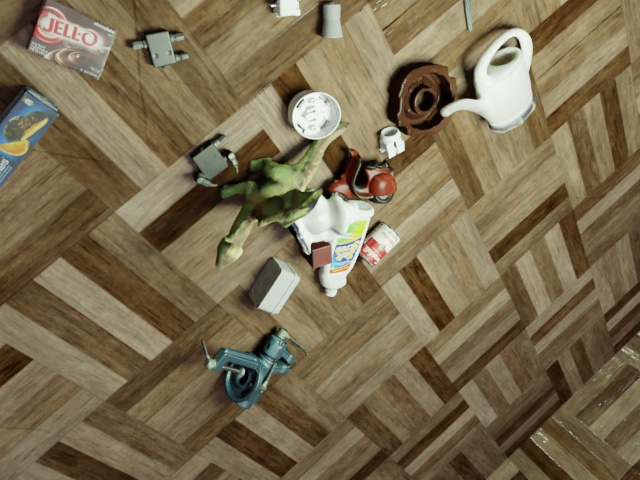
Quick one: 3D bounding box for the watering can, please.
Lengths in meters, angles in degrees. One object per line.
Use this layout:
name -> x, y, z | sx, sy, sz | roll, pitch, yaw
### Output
watering can -> 0.418, -0.352, 1.246 | 0.351, 0.105, 0.220 | -48, 129, -16

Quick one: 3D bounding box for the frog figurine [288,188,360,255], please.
frog figurine -> 0.004, -0.059, 1.164 | 0.160, 0.123, 0.135 | -31, 109, -11

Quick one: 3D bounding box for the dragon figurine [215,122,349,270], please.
dragon figurine -> -0.061, -0.095, 1.035 | 0.411, 0.246, 0.120 | -40, 124, -3
